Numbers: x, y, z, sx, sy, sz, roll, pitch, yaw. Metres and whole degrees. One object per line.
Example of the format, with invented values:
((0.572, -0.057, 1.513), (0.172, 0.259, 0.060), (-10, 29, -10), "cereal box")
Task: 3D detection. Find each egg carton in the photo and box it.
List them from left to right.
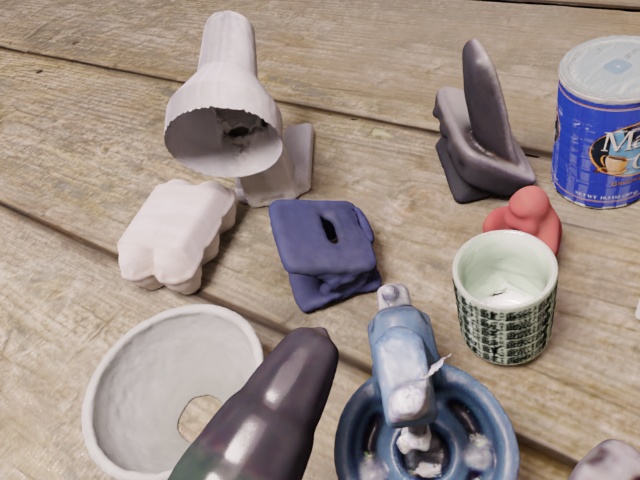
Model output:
((-0.164, -0.008, 0.671), (0.107, 0.069, 0.150), (5, 51, 21), "egg carton")

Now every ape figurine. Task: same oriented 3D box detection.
((0.197, -0.015, 0.547), (0.076, 0.092, 0.077), (-24, 46, -4), "ape figurine")

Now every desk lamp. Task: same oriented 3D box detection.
((-0.086, -0.135, 0.661), (0.117, 0.214, 0.203), (-8, 47, 11), "desk lamp")

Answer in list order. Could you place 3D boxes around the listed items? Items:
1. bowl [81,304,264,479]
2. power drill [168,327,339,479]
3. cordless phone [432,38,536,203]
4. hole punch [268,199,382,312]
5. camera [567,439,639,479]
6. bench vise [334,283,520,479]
((-0.119, 0.145, 0.515), (0.167, 0.075, 0.167), (-9, 47, 10), "bowl")
((-0.041, 0.191, 0.357), (0.075, 0.209, 0.230), (19, 57, 31), "power drill")
((0.169, -0.145, 0.609), (0.094, 0.185, 0.147), (-16, 46, 3), "cordless phone")
((0.005, 0.002, 0.593), (0.101, 0.091, 0.108), (-19, 46, 0), "hole punch")
((0.189, 0.213, 0.338), (0.137, 0.101, 0.142), (-36, 49, -15), "camera")
((0.052, 0.107, 0.395), (0.121, 0.220, 0.207), (-25, 47, -5), "bench vise")
